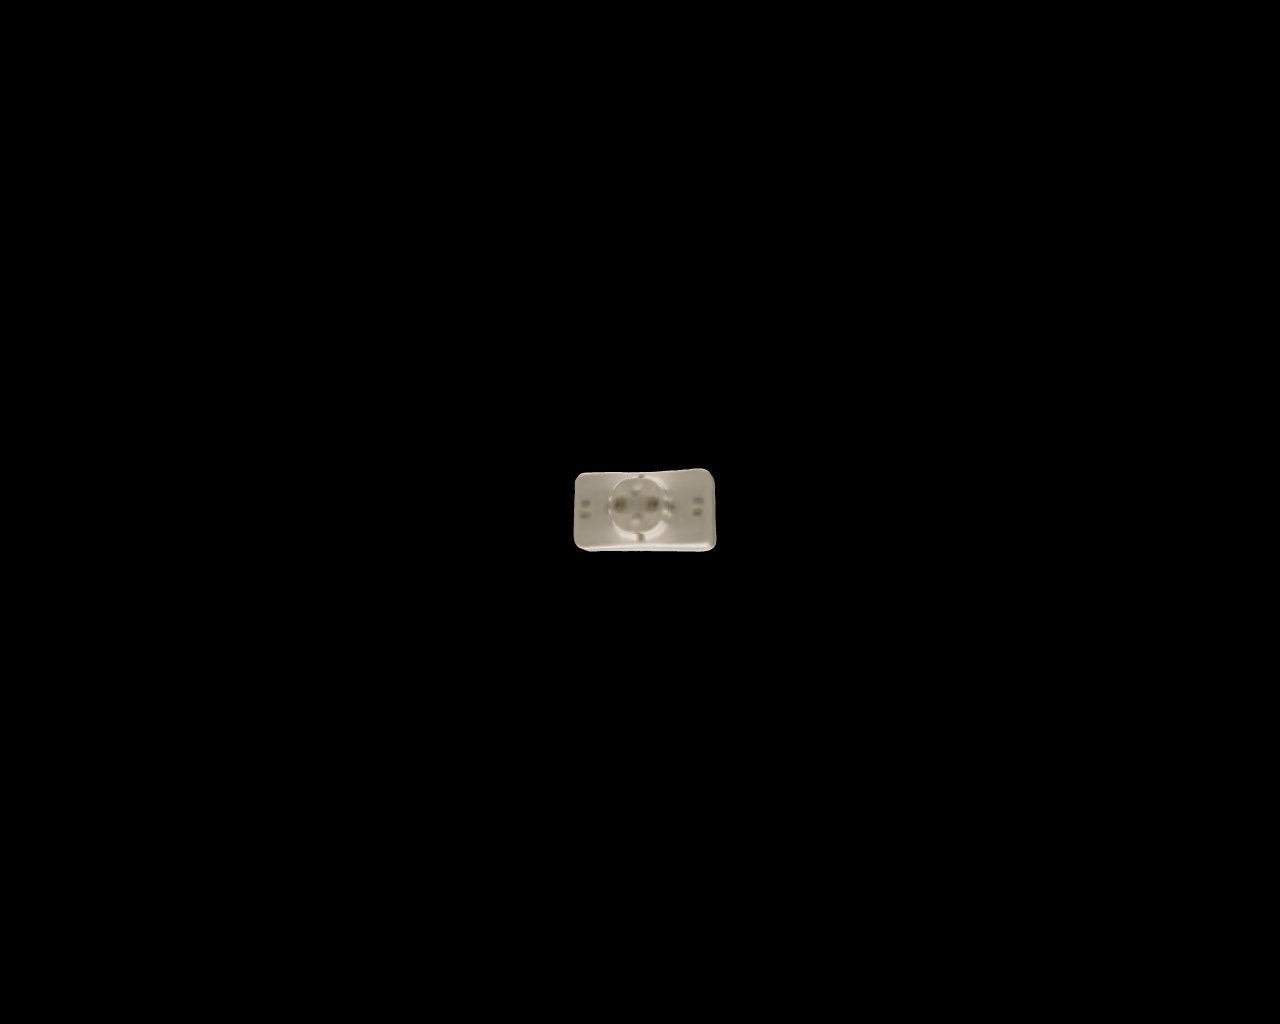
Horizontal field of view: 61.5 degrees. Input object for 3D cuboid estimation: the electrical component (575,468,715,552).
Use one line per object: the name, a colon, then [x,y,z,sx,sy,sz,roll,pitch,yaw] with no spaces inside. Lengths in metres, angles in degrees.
electrical component: [0.001,-0.003,0.650,0.083,0.047,0.075,-1,-7,9]
